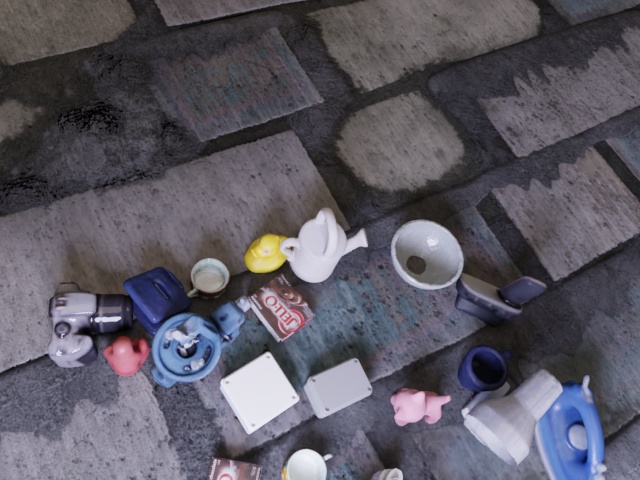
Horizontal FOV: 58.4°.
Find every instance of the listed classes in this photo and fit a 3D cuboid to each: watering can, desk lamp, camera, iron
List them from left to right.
[{"bbox_3d":[-0.409,0.145,1.032,0.137,0.100,0.143,-1,64,-15],"label":"camera"},{"bbox_3d":[0.010,0.002,1.164,0.173,0.194,0.101,-24,72,-24],"label":"watering can"},{"bbox_3d":[0.353,0.326,1.082,0.204,0.213,0.118,-37,77,-27],"label":"desk lamp"},{"bbox_3d":[0.513,0.397,1.131,0.119,0.141,0.258,3,63,-13],"label":"iron"}]

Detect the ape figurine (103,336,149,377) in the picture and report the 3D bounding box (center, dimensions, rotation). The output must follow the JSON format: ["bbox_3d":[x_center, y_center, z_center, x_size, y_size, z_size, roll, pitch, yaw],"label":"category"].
[{"bbox_3d":[-0.348,0.200,1.026,0.078,0.092,0.076,9,62,-10],"label":"ape figurine"}]

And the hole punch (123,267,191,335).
[{"bbox_3d":[-0.307,0.105,1.085,0.101,0.091,0.108,-37,78,-27],"label":"hole punch"}]

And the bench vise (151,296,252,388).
[{"bbox_3d":[-0.213,0.154,1.012,0.121,0.219,0.208,31,60,2],"label":"bench vise"}]

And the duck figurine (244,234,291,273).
[{"bbox_3d":[-0.104,0.016,1.188,0.105,0.086,0.077,-28,74,-25],"label":"duck figurine"}]

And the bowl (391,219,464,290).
[{"bbox_3d":[0.228,0.043,1.271,0.168,0.074,0.167,6,62,-12],"label":"bowl"}]

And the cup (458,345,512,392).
[{"bbox_3d":[0.333,0.265,1.176,0.118,0.095,0.091,-24,72,-24],"label":"cup"}]

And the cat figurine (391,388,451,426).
[{"bbox_3d":[0.189,0.315,1.098,0.128,0.117,0.067,-3,65,-16],"label":"cat figurine"}]

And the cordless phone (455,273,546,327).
[{"bbox_3d":[0.381,0.101,1.220,0.147,0.185,0.094,21,60,-3],"label":"cordless phone"}]
